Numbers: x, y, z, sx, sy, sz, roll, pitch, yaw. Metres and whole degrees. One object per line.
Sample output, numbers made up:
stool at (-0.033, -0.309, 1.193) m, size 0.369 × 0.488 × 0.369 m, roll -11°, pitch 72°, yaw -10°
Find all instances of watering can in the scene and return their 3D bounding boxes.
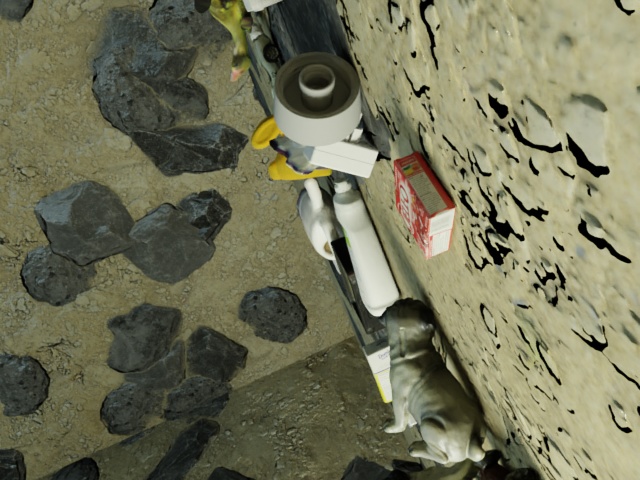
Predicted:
watering can at (0.004, -0.064, 1.281) m, size 0.229 × 0.104 × 0.340 m, roll -116°, pitch 4°, yaw -50°

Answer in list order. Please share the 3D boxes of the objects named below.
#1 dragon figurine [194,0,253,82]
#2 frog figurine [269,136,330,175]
dragon figurine at (-0.205, -0.574, 1.173) m, size 0.245 × 0.122 × 0.407 m, roll -87°, pitch -6°, yaw -81°
frog figurine at (-0.003, -0.189, 0.780) m, size 0.140 × 0.122 × 0.156 m, roll -104°, pitch 31°, yaw -54°
